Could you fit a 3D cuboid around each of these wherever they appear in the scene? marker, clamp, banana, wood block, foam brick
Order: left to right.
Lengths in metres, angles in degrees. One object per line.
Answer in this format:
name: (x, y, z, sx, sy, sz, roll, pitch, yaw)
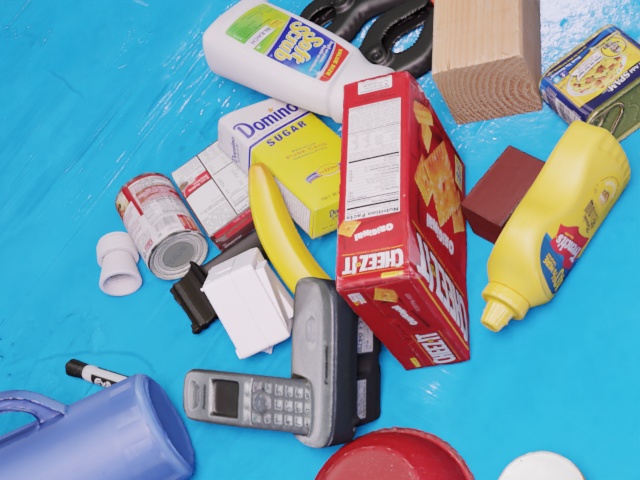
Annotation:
marker: (-0.213, 0.142, 1.084, 0.121, 0.020, 0.020, 12, 66, 32)
banana: (-0.015, 0.016, 1.018, 0.198, 0.037, 0.070, 49, 120, 14)
clamp: (0.039, -0.259, 1.197, 0.171, 0.039, 0.120, -47, 43, 0)
clamp: (0.058, -0.189, 1.145, 0.165, 0.036, 0.210, 34, 83, 37)
wood block: (0.171, -0.231, 1.082, 0.091, 0.090, 0.206, -8, 57, 23)
foam brick: (0.176, -0.037, 0.981, 0.051, 0.053, 0.078, 34, 79, 37)

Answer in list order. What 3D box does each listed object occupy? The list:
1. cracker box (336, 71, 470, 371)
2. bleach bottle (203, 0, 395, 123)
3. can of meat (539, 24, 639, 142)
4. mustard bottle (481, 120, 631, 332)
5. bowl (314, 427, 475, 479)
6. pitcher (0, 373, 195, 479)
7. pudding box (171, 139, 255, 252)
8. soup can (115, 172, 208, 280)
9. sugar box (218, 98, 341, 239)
cracker box: (0.079, -0.016, 0.946, 0.072, 0.164, 0.213, -12, 56, 22)
bleach bottle: (-0.004, -0.181, 1.110, 0.251, 0.068, 0.102, 27, 57, 34)
can of meat: (0.268, -0.144, 1.000, 0.102, 0.057, 0.084, -36, 49, 1)
mustard bottle: (0.196, -0.003, 0.922, 0.058, 0.096, 0.191, 26, 75, 35)
bowl: (0.048, 0.223, 0.881, 0.162, 0.055, 0.162, -13, 56, 20)
pitcher: (-0.248, 0.213, 0.975, 0.243, 0.149, 0.145, -28, 62, 1)
pudding box: (-0.098, -0.054, 1.137, 0.090, 0.039, 0.114, -36, 53, -1)
soup can: (-0.168, -0.015, 1.128, 0.068, 0.068, 0.102, -37, 52, 1)
sugar box: (-0.020, -0.080, 1.085, 0.093, 0.048, 0.176, -24, 52, -28)
